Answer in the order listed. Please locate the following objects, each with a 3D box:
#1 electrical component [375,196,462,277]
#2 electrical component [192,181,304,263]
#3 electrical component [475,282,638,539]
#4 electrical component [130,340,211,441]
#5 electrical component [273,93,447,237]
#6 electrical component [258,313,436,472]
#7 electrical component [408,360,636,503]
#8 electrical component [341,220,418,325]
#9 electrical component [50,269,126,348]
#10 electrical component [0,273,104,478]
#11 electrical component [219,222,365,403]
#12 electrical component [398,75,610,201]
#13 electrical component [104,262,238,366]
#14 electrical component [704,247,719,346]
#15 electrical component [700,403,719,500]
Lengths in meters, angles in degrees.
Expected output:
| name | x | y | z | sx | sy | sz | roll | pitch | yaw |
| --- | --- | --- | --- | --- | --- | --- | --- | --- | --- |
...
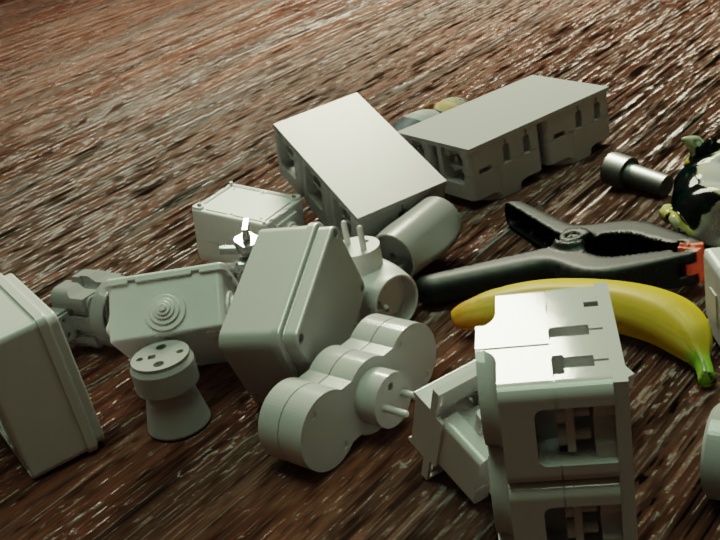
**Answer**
| name | x | y | z | sx | sy | sz | roll | pitch | yaw |
| --- | --- | --- | --- | --- | --- | --- | --- | --- | --- |
| electrical component | 0.034 | -0.018 | 0.879 | 0.079 | 0.043 | 0.077 | -32 | 4 | 44 |
| electrical component | -0.093 | -0.033 | 0.963 | 0.096 | 0.061 | 0.062 | 13 | 33 | 27 |
| electrical component | 0.093 | 0.094 | 0.504 | 0.062 | 0.150 | 0.089 | -5 | 26 | 9 |
| electrical component | -0.130 | 0.082 | 0.735 | 0.045 | 0.055 | 0.045 | -9 | 25 | 4 |
| electrical component | -0.001 | -0.081 | 0.956 | 0.089 | 0.061 | 0.150 | -24 | 49 | -20 |
| electrical component | 0.007 | 0.079 | 0.686 | 0.074 | 0.052 | 0.138 | 11 | 33 | 39 |
| electrical component | 0.097 | 0.080 | 0.632 | 0.121 | 0.078 | 0.063 | -24 | 50 | -26 |
| electrical component | 0.000 | 0.000 | 0.824 | 0.044 | 0.079 | 0.077 | -28 | 30 | -32 |
| electrical component | -0.209 | 0.032 | 0.871 | 0.057 | 0.058 | 0.078 | 4 | 29 | 35 |
| electrical component | -0.235 | 0.070 | 0.742 | 0.056 | 0.108 | 0.109 | -27 | 29 | -25 |
| electrical component | -0.044 | 0.030 | 0.748 | 0.057 | 0.078 | 0.113 | -4 | 47 | 23 |
| electrical component | 0.144 | -0.129 | 1.058 | 0.186 | 0.060 | 0.105 | -26 | 29 | -29 |
| electrical component | -0.130 | 0.038 | 0.786 | 0.100 | 0.099 | 0.048 | -9 | 69 | 5 |
| electrical component | 0.277 | 0.018 | 0.691 | 0.096 | 0.061 | 0.061 | -9 | 25 | 4 |
| electrical component | 0.242 | 0.079 | 0.588 | 0.074 | 0.052 | 0.138 | 6 | 30 | 32 |
